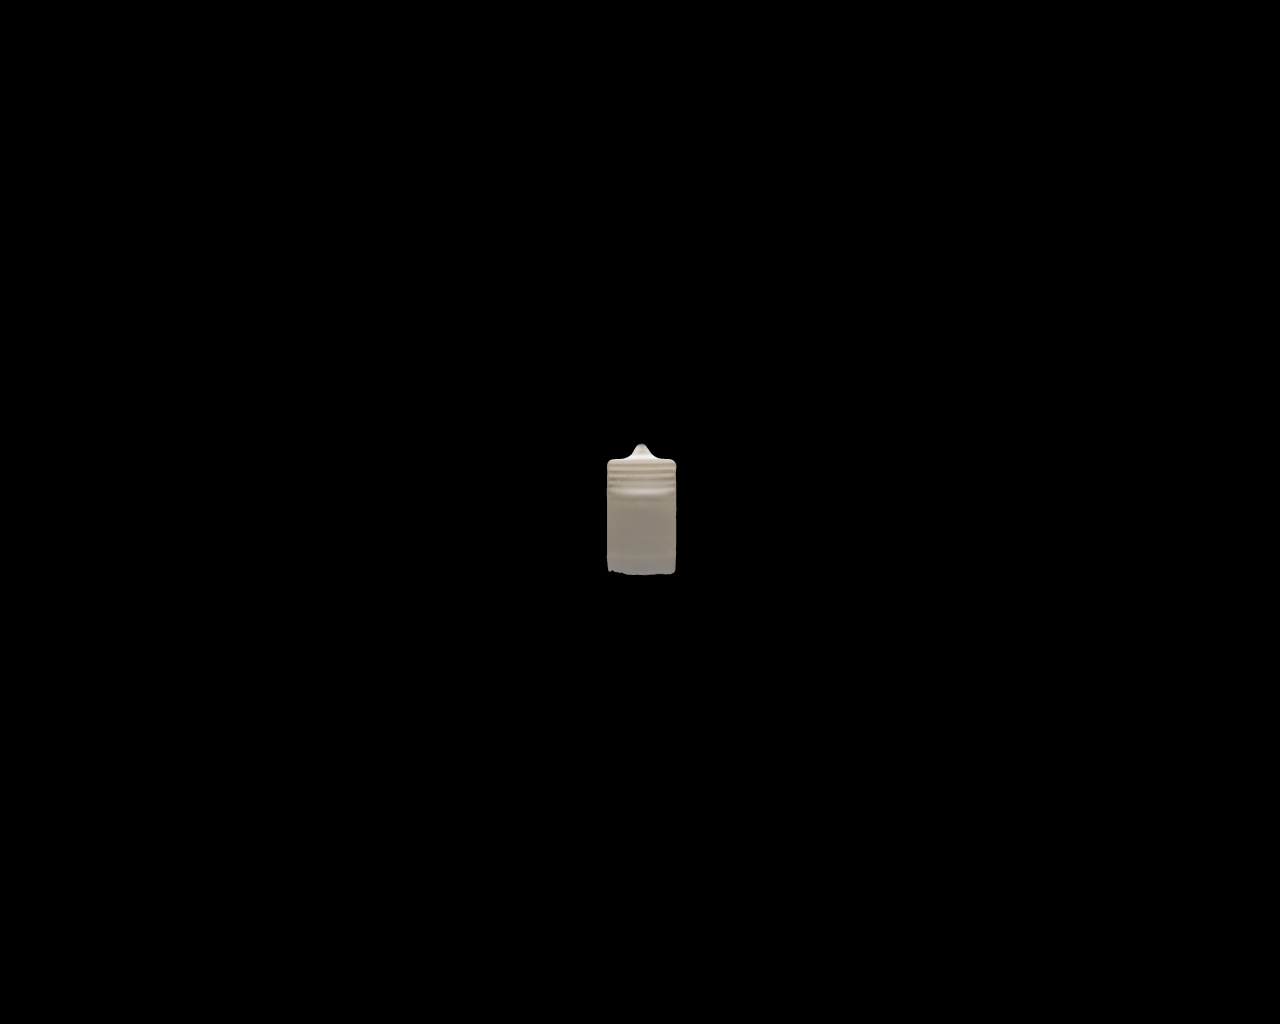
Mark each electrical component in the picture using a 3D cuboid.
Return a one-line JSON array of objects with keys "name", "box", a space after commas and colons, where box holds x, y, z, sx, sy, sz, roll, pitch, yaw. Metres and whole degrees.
[{"name": "electrical component", "box": [0.001, -0.003, 0.650, 0.043, 0.081, 0.043, 0, 2, 0]}]
